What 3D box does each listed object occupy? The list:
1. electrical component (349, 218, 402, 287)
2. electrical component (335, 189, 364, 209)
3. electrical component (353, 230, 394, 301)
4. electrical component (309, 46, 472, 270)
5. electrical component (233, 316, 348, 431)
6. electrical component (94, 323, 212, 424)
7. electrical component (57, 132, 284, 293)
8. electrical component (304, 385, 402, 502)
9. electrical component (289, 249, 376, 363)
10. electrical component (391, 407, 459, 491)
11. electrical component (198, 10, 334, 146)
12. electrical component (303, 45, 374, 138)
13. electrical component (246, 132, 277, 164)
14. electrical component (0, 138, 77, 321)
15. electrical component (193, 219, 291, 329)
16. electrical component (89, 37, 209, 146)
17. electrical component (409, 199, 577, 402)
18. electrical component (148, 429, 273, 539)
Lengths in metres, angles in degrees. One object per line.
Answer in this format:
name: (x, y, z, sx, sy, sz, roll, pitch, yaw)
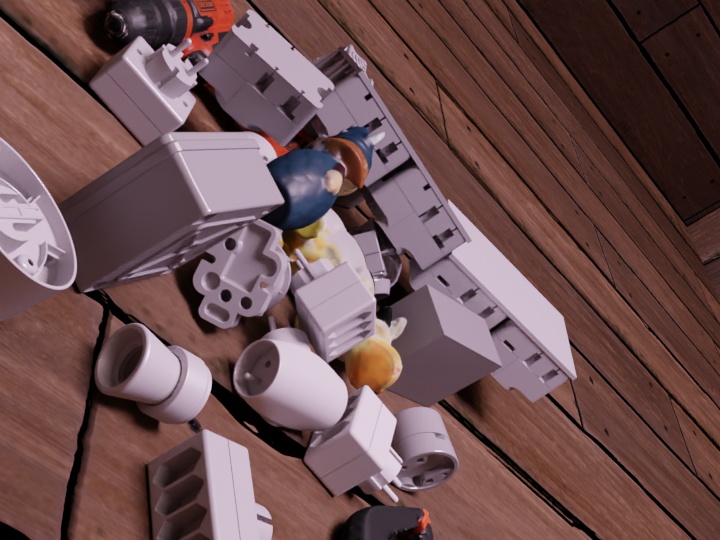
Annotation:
electrical component: (0.013, -0.011, 1.015, 0.066, 0.048, 0.055, 46, 17, -27)
electrical component: (-0.025, -0.112, 1.064, 0.076, 0.047, 0.083, 11, 51, -61)
electrical component: (0.000, 0.000, 0.958, 0.048, 0.066, 0.055, 59, 17, -78)
electrical component: (0.017, -0.098, 0.969, 0.186, 0.060, 0.105, 55, 4, -25)
electrical component: (-0.052, 0.069, 0.771, 0.077, 0.044, 0.079, 34, 32, -45)
electrical component: (-0.121, 0.062, 0.634, 0.055, 0.045, 0.045, 37, 30, -42)
electrical component: (-0.121, -0.038, 0.681, 0.056, 0.109, 0.109, 63, 22, 4)
electrical component: (0.005, 0.139, 0.794, 0.076, 0.047, 0.065, 50, 23, -13)
electrical component: (-0.028, 0.018, 0.800, 0.076, 0.047, 0.065, 54, -14, 21)
electrical component: (0.047, 0.144, 0.871, 0.055, 0.055, 0.047, 38, 26, -41)
electrical component: (-0.075, -0.147, 0.840, 0.089, 0.056, 0.050, 41, 33, -12)
electrical component: (-0.038, -0.170, 1.046, 0.099, 0.100, 0.048, -83, 149, -58)
electrical component: (-0.116, -0.080, 0.822, 0.079, 0.044, 0.077, 32, 43, 10)
electrical component: (-0.194, -0.024, 0.567, 0.099, 0.064, 0.099, 45, 25, -28)
electrical component: (-0.081, 0.002, 0.768, 0.058, 0.078, 0.057, 27, 2, 7)
electrical component: (-0.148, -0.143, 0.803, 0.065, 0.077, 0.047, 49, 24, -21)
electrical component: (0.126, 0.034, 1.057, 0.186, 0.060, 0.105, 43, 24, -21)
electrical component: (-0.076, 0.147, 0.614, 0.076, 0.047, 0.083, 35, 31, -44)
